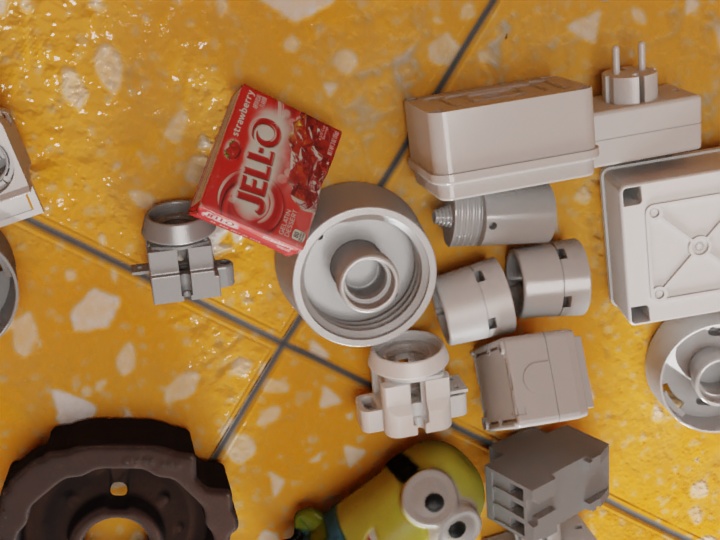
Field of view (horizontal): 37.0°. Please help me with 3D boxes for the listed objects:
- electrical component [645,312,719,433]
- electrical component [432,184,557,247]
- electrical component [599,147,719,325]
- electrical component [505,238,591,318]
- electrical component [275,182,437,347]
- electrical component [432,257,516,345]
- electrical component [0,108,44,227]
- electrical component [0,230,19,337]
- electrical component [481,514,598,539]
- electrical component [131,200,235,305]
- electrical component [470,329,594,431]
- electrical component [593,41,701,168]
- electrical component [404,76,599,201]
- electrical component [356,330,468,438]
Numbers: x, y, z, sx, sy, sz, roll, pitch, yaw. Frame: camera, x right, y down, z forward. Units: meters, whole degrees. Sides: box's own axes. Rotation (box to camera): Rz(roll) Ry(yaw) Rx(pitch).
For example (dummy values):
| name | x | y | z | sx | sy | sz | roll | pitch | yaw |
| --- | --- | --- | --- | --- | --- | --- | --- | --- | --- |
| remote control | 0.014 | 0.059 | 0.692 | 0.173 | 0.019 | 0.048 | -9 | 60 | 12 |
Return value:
| name | x | y | z | sx | sy | sz | roll | pitch | yaw |
| --- | --- | --- | --- | --- | --- | --- | --- | --- | --- |
| electrical component | 0.271 | 0.074 | 0.829 | 0.099 | 0.064 | 0.099 | 0 | 108 | 1 |
| electrical component | 0.090 | -0.039 | 0.744 | 0.081 | 0.043 | 0.043 | -3 | 109 | -12 |
| electrical component | 0.233 | -0.026 | 0.767 | 0.109 | 0.056 | 0.108 | -10 | 111 | 0 |
| electrical component | 0.133 | 0.007 | 0.765 | 0.047 | 0.055 | 0.055 | -6 | 110 | -7 |
| electrical component | 0.000 | 0.000 | 0.728 | 0.108 | 0.060 | 0.108 | -4 | 110 | -12 |
| electrical component | 0.079 | 0.023 | 0.759 | 0.047 | 0.055 | 0.055 | -15 | 112 | -4 |
| electrical component | -0.225 | -0.068 | 0.649 | 0.042 | 0.063 | 0.081 | -19 | 112 | -5 |
| electrical component | -0.267 | 0.008 | 0.678 | 0.099 | 0.064 | 0.099 | -11 | 118 | -22 |
| electrical component | 0.140 | 0.211 | 0.841 | 0.083 | 0.047 | 0.075 | -15 | 111 | -8 |
| electrical component | -0.117 | -0.013 | 0.704 | 0.066 | 0.048 | 0.055 | -7 | 117 | -12 |
| electrical component | 0.121 | 0.080 | 0.770 | 0.061 | 0.096 | 0.061 | -7 | 81 | -11 |
| electrical component | 0.185 | -0.117 | 0.737 | 0.083 | 0.047 | 0.075 | -11 | 112 | -10 |
| electrical component | 0.092 | -0.088 | 0.709 | 0.113 | 0.078 | 0.057 | -11 | 108 | -10 |
| electrical component | 0.036 | 0.079 | 0.766 | 0.078 | 0.058 | 0.057 | -9 | 113 | -10 |
